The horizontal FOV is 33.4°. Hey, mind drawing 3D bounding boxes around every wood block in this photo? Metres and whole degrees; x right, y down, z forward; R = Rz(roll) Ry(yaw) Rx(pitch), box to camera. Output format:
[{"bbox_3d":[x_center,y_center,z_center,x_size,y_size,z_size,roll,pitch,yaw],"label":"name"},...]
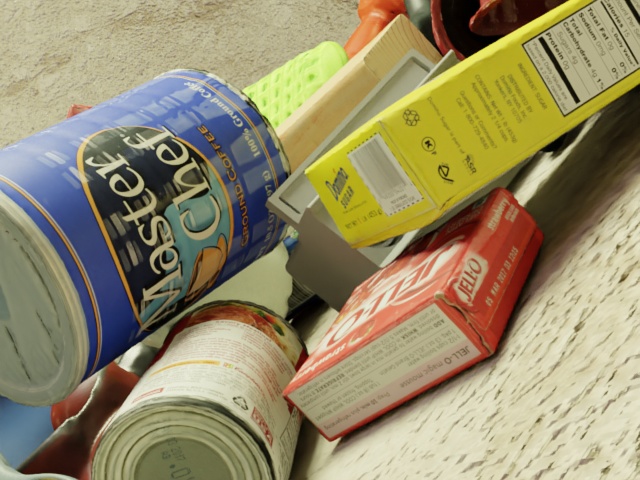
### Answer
[{"bbox_3d":[0.005,-0.048,0.746,0.206,0.090,0.090,-38,9,36],"label":"wood block"}]

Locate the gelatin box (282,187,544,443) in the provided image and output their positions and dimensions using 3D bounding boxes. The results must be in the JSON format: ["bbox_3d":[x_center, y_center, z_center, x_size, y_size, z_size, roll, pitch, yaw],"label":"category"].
[{"bbox_3d":[0.035,0.027,0.392,0.089,0.030,0.073,-38,9,41],"label":"gelatin box"}]

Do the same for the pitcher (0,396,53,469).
[{"bbox_3d":[-0.226,0.145,0.744,0.149,0.145,0.242,-44,4,13],"label":"pitcher"}]

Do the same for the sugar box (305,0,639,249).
[{"bbox_3d":[0.086,-0.063,0.428,0.176,0.048,0.093,-35,4,-19],"label":"sugar box"}]

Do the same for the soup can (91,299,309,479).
[{"bbox_3d":[-0.042,0.071,0.414,0.068,0.068,0.102,-42,8,16],"label":"soup can"}]

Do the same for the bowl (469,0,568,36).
[{"bbox_3d":[0.137,-0.150,0.488,0.162,0.055,0.162,-19,-2,-1],"label":"bowl"}]

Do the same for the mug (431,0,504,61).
[{"bbox_3d":[0.128,-0.160,0.723,0.117,0.093,0.081,-38,3,5],"label":"mug"}]

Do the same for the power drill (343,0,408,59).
[{"bbox_3d":[0.045,-0.163,0.920,0.187,0.057,0.185,-59,15,-25],"label":"power drill"}]

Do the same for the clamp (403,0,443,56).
[{"bbox_3d":[0.103,-0.146,0.825,0.039,0.120,0.171,-44,27,39],"label":"clamp"}]

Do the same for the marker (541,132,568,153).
[{"bbox_3d":[0.127,-0.079,0.525,0.020,0.020,0.121,-36,11,47],"label":"marker"}]

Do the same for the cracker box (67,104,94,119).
[{"bbox_3d":[-0.144,0.007,0.782,0.213,0.072,0.164,68,-144,-84],"label":"cracker box"}]

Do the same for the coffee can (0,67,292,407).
[{"bbox_3d":[-0.093,-0.006,0.472,0.140,0.103,0.103,-36,0,-44],"label":"coffee can"}]

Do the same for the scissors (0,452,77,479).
[{"bbox_3d":[-0.172,0.133,0.531,0.202,0.016,0.096,19,82,38],"label":"scissors"}]

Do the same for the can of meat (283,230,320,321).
[{"bbox_3d":[-0.004,0.001,0.658,0.084,0.057,0.102,-36,11,34],"label":"can of meat"}]
